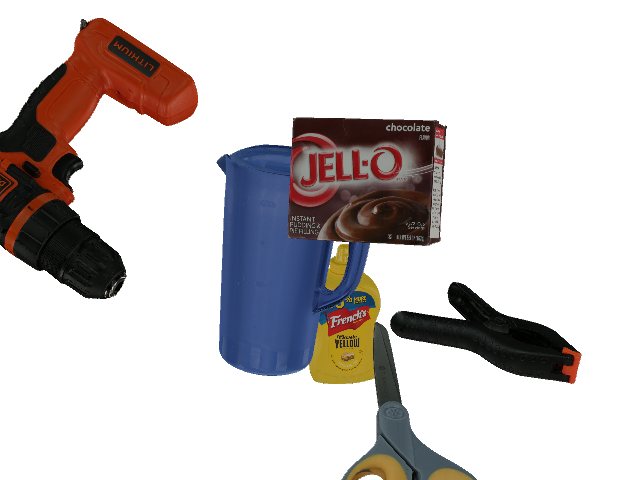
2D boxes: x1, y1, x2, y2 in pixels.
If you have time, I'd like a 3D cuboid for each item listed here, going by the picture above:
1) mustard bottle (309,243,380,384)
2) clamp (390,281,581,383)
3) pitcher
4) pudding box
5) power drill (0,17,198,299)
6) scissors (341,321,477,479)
[{"bbox_3d":[0.033,0.097,1.437,0.096,0.192,0.058,-3,20,-6],"label":"mustard bottle"},{"bbox_3d":[0.163,0.084,0.994,0.172,0.039,0.120,20,31,22],"label":"clamp"},{"bbox_3d":[-0.039,0.024,1.176,0.144,0.243,0.149,-1,19,-21],"label":"pitcher"},{"bbox_3d":[0.034,-0.044,0.783,0.114,0.090,0.039,3,2,19],"label":"pudding box"},{"bbox_3d":[-0.176,-0.066,0.790,0.184,0.187,0.057,35,-27,9],"label":"power drill"},{"bbox_3d":[0.060,0.114,0.620,0.096,0.016,0.201,12,32,8],"label":"scissors"}]
